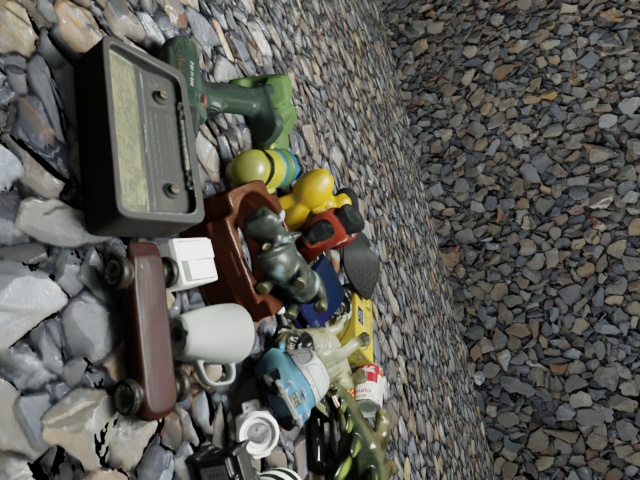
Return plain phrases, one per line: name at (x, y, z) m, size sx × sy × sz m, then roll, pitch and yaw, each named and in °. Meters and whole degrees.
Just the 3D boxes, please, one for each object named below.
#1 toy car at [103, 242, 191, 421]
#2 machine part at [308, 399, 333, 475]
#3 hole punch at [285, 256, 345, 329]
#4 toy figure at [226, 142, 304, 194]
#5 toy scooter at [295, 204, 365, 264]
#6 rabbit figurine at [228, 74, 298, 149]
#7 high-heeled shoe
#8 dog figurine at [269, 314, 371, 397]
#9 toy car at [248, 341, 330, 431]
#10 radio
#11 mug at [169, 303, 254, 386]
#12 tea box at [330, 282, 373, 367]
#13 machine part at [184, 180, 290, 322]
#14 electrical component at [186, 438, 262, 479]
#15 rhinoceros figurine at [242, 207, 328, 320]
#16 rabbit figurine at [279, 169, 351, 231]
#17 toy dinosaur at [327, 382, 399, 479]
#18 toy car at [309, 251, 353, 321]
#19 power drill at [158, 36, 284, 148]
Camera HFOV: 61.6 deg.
toy car at (-0.201, 0.103, 0.617) m, size 0.089 × 0.053 × 0.202 m, roll 2°, pitch 76°, yaw -57°
machine part at (-0.003, 0.346, 0.962) m, size 0.084 × 0.039 × 0.139 m, roll 58°, pitch 23°, yaw -54°
hole punch at (-0.015, 0.104, 1.041) m, size 0.116 × 0.092 × 0.142 m, roll -72°, pitch 144°, yaw -50°
toy figure at (-0.096, -0.131, 0.976) m, size 0.082 × 0.089 × 0.180 m, roll 44°, pitch 33°, yaw 17°
toy scooter at (-0.002, -0.003, 1.003) m, size 0.075 × 0.135 × 0.184 m, roll 56°, pitch 32°, yaw 6°
rabbit figurine at (-0.107, -0.240, 1.072) m, size 0.159 × 0.121 × 0.170 m, roll -68°, pitch 156°, yaw -69°
high-heeled shoe at (0.074, 0.006, 1.236) m, size 0.145 × 0.086 × 0.248 m, roll -130°, pitch -148°, yaw -72°
dog figurine at (-0.019, 0.226, 0.966) m, size 0.190 × 0.121 × 0.172 m, roll -5°, pitch 103°, yaw -41°
toy car at (-0.039, 0.209, 0.809) m, size 0.109 × 0.103 × 0.162 m, roll 64°, pitch -14°, yaw -6°
radio at (-0.223, -0.118, 0.667) m, size 0.131 × 0.073 × 0.229 m, roll 9°, pitch 67°, yaw -53°
mug at (-0.150, 0.136, 0.701) m, size 0.107 × 0.081 × 0.109 m, roll 13°, pitch 67°, yaw -54°
tea box at (0.072, 0.191, 1.220) m, size 0.098 × 0.068 × 0.170 m, roll 53°, pitch 30°, yaw -42°
machine part at (-0.116, 0.016, 0.850) m, size 0.200 × 0.087 × 0.201 m, roll 70°, pitch 23°, yaw -9°
electrical component at (-0.111, 0.312, 0.664) m, size 0.047 × 0.075 × 0.119 m, roll -8°, pitch 85°, yaw -70°
rhinoceros figurine at (-0.047, 0.033, 0.789) m, size 0.190 × 0.073 × 0.112 m, roll 57°, pitch 28°, yaw -38°
rabbit figurine at (-0.024, -0.084, 1.063) m, size 0.122 × 0.162 × 0.173 m, roll 58°, pitch -14°, yaw 11°
toy dinosaur at (0.078, 0.398, 0.978) m, size 0.199 × 0.105 × 0.470 m, roll -75°, pitch 150°, yaw -60°
toy car at (0.010, 0.084, 1.142) m, size 0.201 × 0.056 × 0.073 m, roll 61°, pitch 24°, yaw -10°
power drill at (-0.162, -0.199, 0.848) m, size 0.207 × 0.086 × 0.232 m, roll 0°, pitch 65°, yaw -38°
